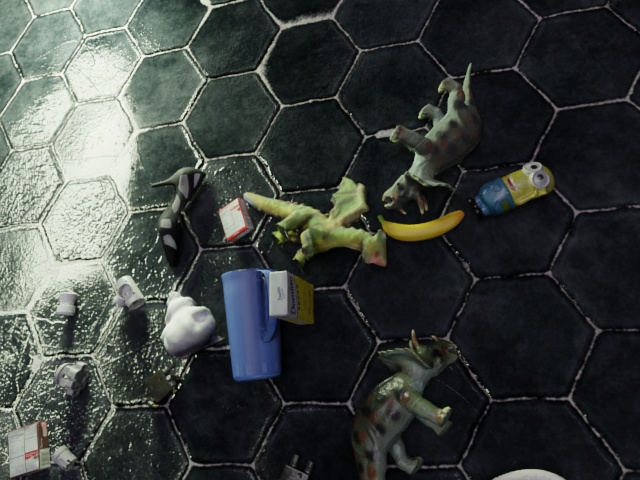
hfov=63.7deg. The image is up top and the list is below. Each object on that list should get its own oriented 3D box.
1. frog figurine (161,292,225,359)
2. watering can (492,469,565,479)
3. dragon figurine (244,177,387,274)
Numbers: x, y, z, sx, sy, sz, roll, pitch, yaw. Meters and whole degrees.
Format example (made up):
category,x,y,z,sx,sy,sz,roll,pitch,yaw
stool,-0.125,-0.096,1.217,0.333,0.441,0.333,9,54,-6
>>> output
category,x,y,z,sx,sy,sz,roll,pitch,yaw
frog figurine,-0.318,0.192,1.215,0.136,0.123,0.161,-33,79,25
watering can,0.327,0.567,0.922,0.347,0.103,0.227,-31,69,4
dragon figurine,0.004,-0.062,1.225,0.244,0.119,0.417,-33,54,-14
